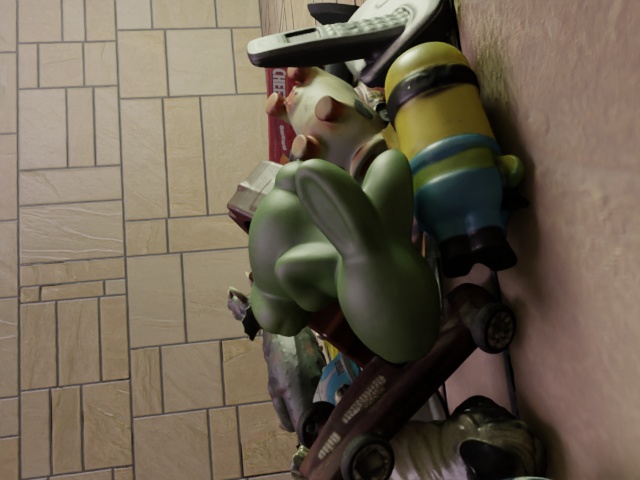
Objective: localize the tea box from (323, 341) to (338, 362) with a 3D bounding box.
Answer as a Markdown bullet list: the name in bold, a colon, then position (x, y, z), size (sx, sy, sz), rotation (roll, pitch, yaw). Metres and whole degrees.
- **tea box**: position (0.048, 0.176, 0.925), size (0.170, 0.068, 0.098), rotation (-119, 25, -68)

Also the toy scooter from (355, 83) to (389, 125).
- **toy scooter**: position (0.068, -0.087, 0.628), size (0.135, 0.075, 0.183), rotation (-124, 29, -67)

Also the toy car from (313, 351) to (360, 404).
- **toy car**: position (0.044, 0.226, 0.726), size (0.161, 0.103, 0.109), rotation (57, -174, -31)

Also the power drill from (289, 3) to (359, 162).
- **power drill**: position (0.018, -0.200, 0.714), size (0.232, 0.086, 0.207), rotation (-37, -51, -68)

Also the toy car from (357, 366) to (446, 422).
- **toy car**: position (0.089, 0.164, 0.620), size (0.202, 0.073, 0.056), rotation (-105, 10, -50)

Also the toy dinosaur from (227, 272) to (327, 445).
- **toy dinosaur**: position (-0.044, 0.191, 0.851), size (0.405, 0.131, 0.191), rotation (52, 166, 56)

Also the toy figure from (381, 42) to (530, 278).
- **toy figure**: position (0.099, -0.066, 0.404), size (0.089, 0.082, 0.180), rotation (95, 170, -62)

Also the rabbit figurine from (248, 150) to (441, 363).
- **rabbit figurine**: position (0.030, 0.012, 0.401), size (0.170, 0.121, 0.158), rotation (34, 130, 49)

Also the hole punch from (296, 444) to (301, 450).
- **hole punch**: position (0.035, 0.318, 0.903), size (0.115, 0.142, 0.092), rotation (77, -175, -50)

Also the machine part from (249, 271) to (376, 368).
- **machine part**: position (0.005, 0.073, 0.578), size (0.056, 0.179, 0.179), rotation (-51, 3, -9)

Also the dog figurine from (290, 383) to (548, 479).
- **dog figurine**: position (0.096, 0.206, 0.434), size (0.172, 0.191, 0.121), rotation (56, -132, -29)

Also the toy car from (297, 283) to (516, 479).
- **toy car**: position (0.061, 0.103, 0.410), size (0.053, 0.202, 0.089), rotation (58, 160, -19)

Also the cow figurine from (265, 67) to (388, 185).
- **cow figurine**: position (0.035, -0.098, 0.535), size (0.085, 0.127, 0.195), rotation (-59, 39, 24)

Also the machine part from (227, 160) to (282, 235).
- **machine part**: position (-0.001, -0.002, 0.667), size (0.201, 0.087, 0.201), rotation (24, 161, 44)

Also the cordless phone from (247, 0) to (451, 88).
- **cordless phone**: position (0.020, -0.196, 0.521), size (0.147, 0.184, 0.088), rotation (-106, 10, -53)
